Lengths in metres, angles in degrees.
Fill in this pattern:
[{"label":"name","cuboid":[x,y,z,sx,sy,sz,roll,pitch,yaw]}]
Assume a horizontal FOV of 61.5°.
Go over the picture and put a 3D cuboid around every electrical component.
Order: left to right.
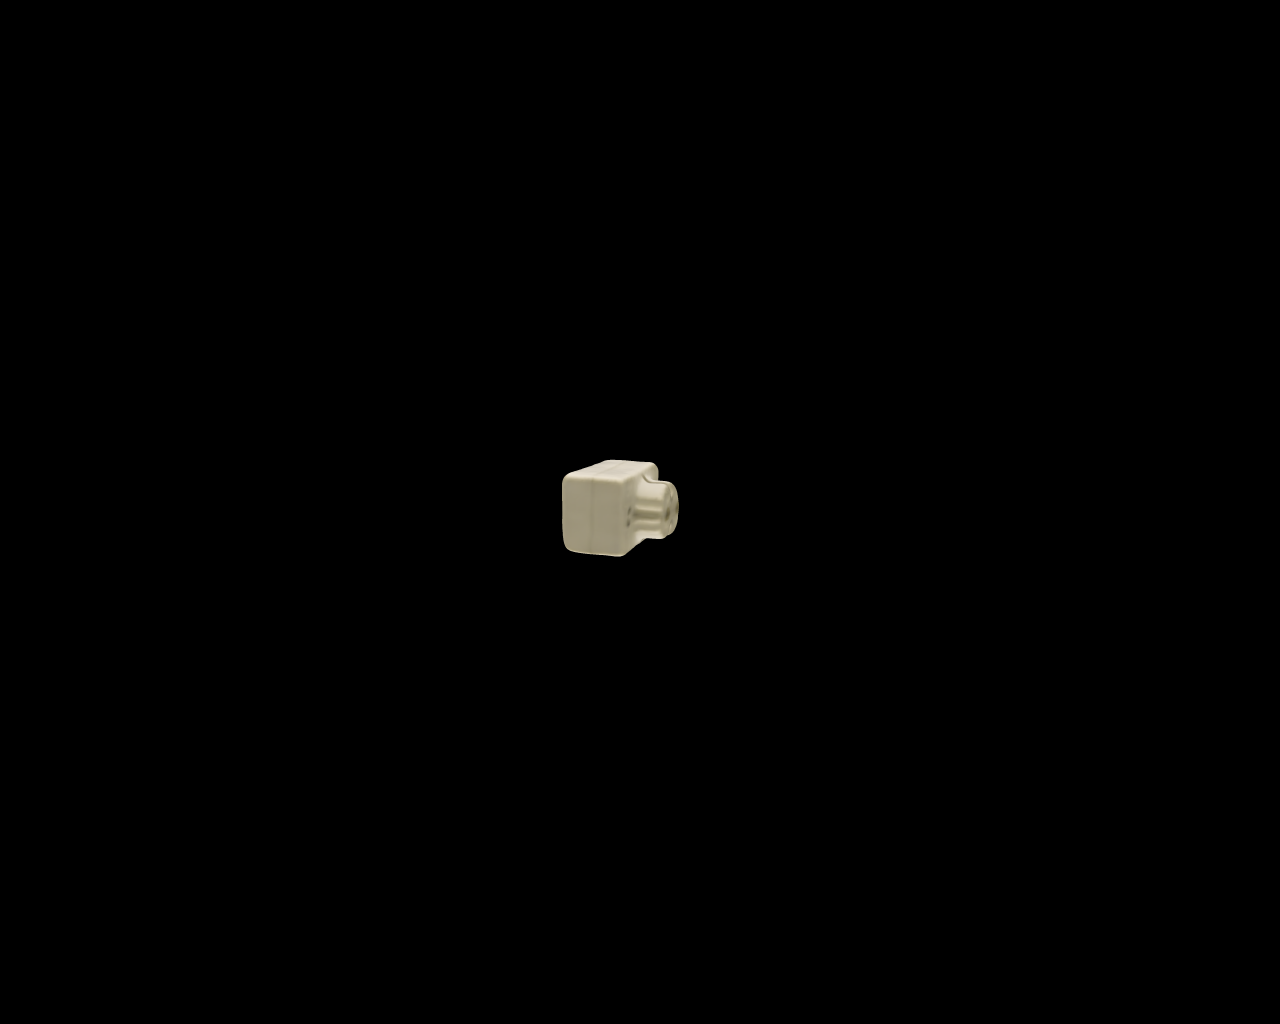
[{"label":"electrical component","cuboid":[0.001,-0.003,0.650,0.077,0.047,0.066,4,13,19]}]
